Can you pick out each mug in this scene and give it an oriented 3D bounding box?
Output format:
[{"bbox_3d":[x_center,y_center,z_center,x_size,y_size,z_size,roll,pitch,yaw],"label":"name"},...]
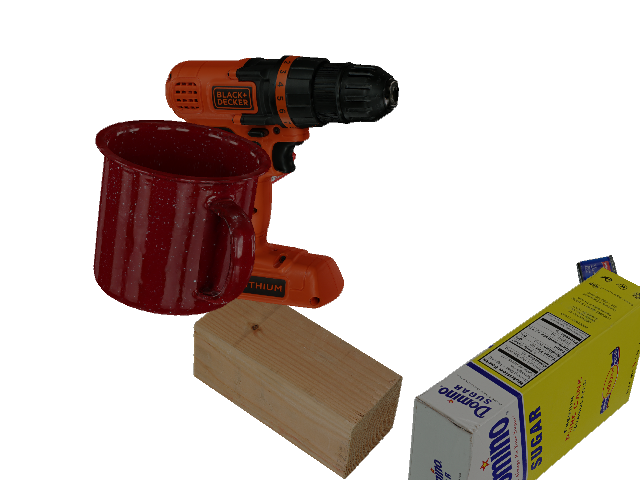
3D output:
[{"bbox_3d":[-0.071,-0.007,0.569,0.093,0.081,0.117,-8,29,-39],"label":"mug"}]

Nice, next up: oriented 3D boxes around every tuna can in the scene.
[{"bbox_3d":[0.265,0.059,1.001,0.034,0.086,0.086,-11,-2,12],"label":"tuna can"}]

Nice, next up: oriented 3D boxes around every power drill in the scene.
[{"bbox_3d":[-0.025,-0.046,0.806,0.185,0.188,0.057,6,20,27],"label":"power drill"}]

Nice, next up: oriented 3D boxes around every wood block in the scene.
[{"bbox_3d":[-0.027,0.143,1.122,0.206,0.090,0.090,30,48,24],"label":"wood block"}]

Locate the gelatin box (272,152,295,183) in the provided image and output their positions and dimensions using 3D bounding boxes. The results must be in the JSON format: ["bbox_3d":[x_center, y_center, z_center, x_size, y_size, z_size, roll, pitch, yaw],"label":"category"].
[{"bbox_3d":[-0.081,-0.084,1.014,0.089,0.030,0.073,41,53,21],"label":"gelatin box"}]

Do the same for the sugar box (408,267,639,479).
[{"bbox_3d":[0.125,0.094,0.628,0.048,0.093,0.175,29,44,34],"label":"sugar box"}]
